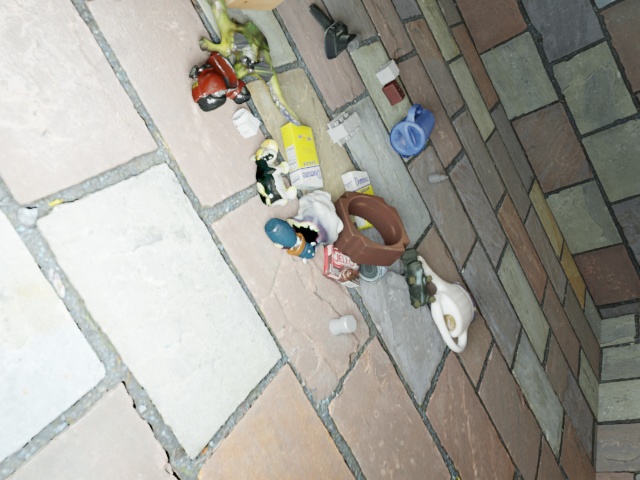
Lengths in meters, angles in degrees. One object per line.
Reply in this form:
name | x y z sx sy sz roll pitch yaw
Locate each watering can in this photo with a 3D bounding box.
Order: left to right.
watering can | 0.425 0.196 1.725 0.103 0.348 0.226 -21 -3 35

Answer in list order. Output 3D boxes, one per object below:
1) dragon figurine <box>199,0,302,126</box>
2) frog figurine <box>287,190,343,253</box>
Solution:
dragon figurine | -0.169 -0.493 1.342 0.121 0.249 0.404 -26 -57 29
frog figurine | 0.004 -0.067 1.322 0.137 0.163 0.120 39 -36 -6
